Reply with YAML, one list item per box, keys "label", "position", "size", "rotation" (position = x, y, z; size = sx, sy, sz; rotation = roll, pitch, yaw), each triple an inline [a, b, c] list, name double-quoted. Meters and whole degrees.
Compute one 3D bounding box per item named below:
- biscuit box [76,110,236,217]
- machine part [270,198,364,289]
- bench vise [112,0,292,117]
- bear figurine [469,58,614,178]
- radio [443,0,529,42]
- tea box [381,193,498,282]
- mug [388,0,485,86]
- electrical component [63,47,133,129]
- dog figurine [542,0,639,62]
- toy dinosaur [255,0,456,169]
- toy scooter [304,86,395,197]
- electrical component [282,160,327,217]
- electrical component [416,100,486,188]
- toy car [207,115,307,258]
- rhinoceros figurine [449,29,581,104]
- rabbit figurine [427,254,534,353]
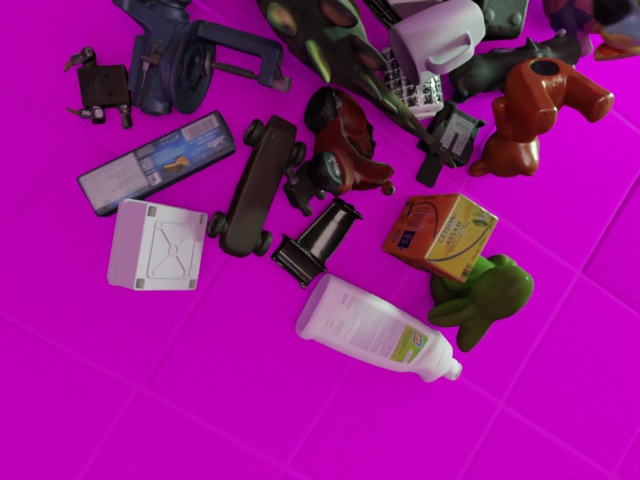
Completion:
- label: "biscuit box"
  position: [-0.212, -0.101, 0.716]
  size: [0.203, 0.063, 0.059]
  rotation: [-28, 97, -9]
- label: "machine part"
  position: [-0.002, -0.002, 0.775]
  size: [0.084, 0.039, 0.139]
  rotation: [45, 86, -4]
- label: "bench vise"
  position: [-0.145, -0.253, 0.684]
  size: [0.241, 0.129, 0.223]
  rotation: [18, 97, 6]
- label: "bear figurine"
  position: [0.288, -0.142, 0.742]
  size: [0.120, 0.132, 0.195]
  rotation: [-12, 139, -12]
- label: "radio"
  position: [0.231, -0.388, 0.724]
  size: [0.073, 0.131, 0.229]
  rotation: [-1, 113, -13]
- label: "tea box"
  position: [0.157, -0.007, 0.738]
  size: [0.068, 0.170, 0.098]
  rotation: [30, 85, -12]
- label: "mug"
  position: [0.155, -0.252, 0.672]
  size: [0.107, 0.110, 0.080]
  rotation: [-32, 129, 2]
- label: "electrical component"
  position: [-0.290, -0.198, 0.706]
  size: [0.078, 0.045, 0.102]
  rotation: [-2, 93, -10]
- label: "dog figurine"
  position: [0.373, -0.366, 0.767]
  size: [0.219, 0.192, 0.108]
  rotation: [40, 91, -25]
- label: "toy dinosaur"
  position: [0.002, -0.257, 0.662]
  size: [0.471, 0.199, 0.105]
  rotation: [35, 112, -24]
- label: "toy scooter"
  position: [0.046, -0.123, 0.739]
  size: [0.135, 0.075, 0.184]
  rotation: [20, 50, -27]
- label: "electrical component"
  position: [-0.021, -0.078, 0.746]
  size: [0.063, 0.021, 0.093]
  rotation: [-52, 140, -24]
- label: "electrical component"
  position: [0.185, -0.138, 0.800]
  size: [0.075, 0.048, 0.119]
  rotation: [31, 85, -10]
- label: "toy car"
  position: [-0.087, -0.073, 0.746]
  size: [0.089, 0.053, 0.202]
  rotation: [21, 87, -27]
- label: "rhinoceros figurine"
  position: [0.278, -0.255, 0.781]
  size: [0.190, 0.112, 0.073]
  rotation: [-13, 93, -3]
- label: "rabbit figurine"
  position: [0.218, 0.068, 0.752]
  size: [0.121, 0.170, 0.159]
  rotation: [41, 84, -9]
